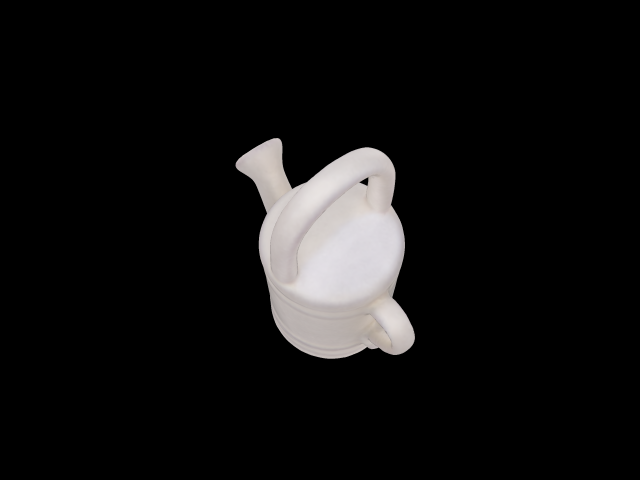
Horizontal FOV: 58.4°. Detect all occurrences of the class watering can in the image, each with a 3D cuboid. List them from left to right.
[{"bbox_3d":[0.002,0.003,0.399,0.172,0.194,0.101,28,66,14],"label":"watering can"}]
